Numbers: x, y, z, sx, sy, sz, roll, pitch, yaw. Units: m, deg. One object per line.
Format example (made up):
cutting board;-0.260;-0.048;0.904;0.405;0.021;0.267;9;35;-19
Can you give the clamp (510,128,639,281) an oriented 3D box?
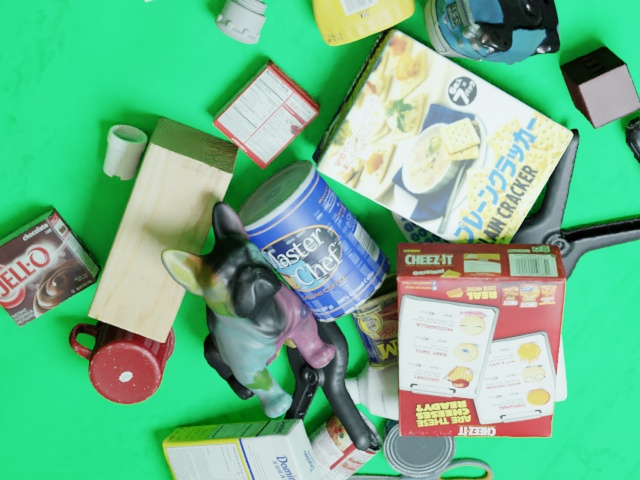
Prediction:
clamp;0.266;0.000;1.157;0.164;0.036;0.210;32;113;-15

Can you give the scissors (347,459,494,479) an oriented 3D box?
scissors;0.114;0.313;1.310;0.202;0.016;0.096;-11;114;4

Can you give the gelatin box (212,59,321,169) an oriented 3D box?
gelatin box;-0.055;-0.130;1.100;0.073;0.030;0.089;41;108;-16

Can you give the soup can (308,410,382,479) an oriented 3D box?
soup can;0.014;0.251;1.252;0.068;0.068;0.102;40;108;-17

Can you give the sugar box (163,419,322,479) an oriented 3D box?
sugar box;-0.090;0.259;1.229;0.176;0.048;0.093;-9;108;26

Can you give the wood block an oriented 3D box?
wood block;-0.164;-0.011;1.119;0.090;0.091;0.206;21;113;-9

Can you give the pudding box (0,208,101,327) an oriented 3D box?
pudding box;-0.310;0.030;1.164;0.113;0.039;0.090;-30;111;13

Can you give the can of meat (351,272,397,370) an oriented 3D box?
can of meat;0.088;0.085;1.184;0.102;0.057;0.084;-20;110;7

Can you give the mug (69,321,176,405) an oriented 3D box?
mug;-0.222;0.124;1.185;0.117;0.081;0.093;24;112;-11

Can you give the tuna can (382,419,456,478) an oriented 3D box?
tuna can;0.117;0.237;1.265;0.086;0.033;0.086;0;114;-1

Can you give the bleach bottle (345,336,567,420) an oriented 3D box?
bleach bottle;0.147;0.149;1.211;0.251;0.068;0.102;-8;113;6

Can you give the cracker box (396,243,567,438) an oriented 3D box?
cracker box;0.161;0.105;1.101;0.164;0.072;0.214;0;125;6

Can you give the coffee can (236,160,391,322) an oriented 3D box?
coffee can;-0.007;0.001;1.119;0.103;0.103;0.140;-35;111;14

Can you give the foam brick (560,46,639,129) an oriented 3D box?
foam brick;0.280;-0.153;1.066;0.053;0.078;0.051;-25;112;8

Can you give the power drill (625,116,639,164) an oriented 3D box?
power drill;0.431;-0.097;1.105;0.188;0.057;0.184;-35;114;18

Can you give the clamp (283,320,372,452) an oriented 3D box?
clamp;0.008;0.157;1.194;0.120;0.039;0.171;7;103;29

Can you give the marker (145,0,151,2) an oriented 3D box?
marker;-0.117;-0.260;1.045;0.121;0.020;0.020;-15;114;6

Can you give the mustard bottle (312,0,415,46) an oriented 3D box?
mustard bottle;0.015;-0.288;1.012;0.096;0.058;0.191;-19;114;13
